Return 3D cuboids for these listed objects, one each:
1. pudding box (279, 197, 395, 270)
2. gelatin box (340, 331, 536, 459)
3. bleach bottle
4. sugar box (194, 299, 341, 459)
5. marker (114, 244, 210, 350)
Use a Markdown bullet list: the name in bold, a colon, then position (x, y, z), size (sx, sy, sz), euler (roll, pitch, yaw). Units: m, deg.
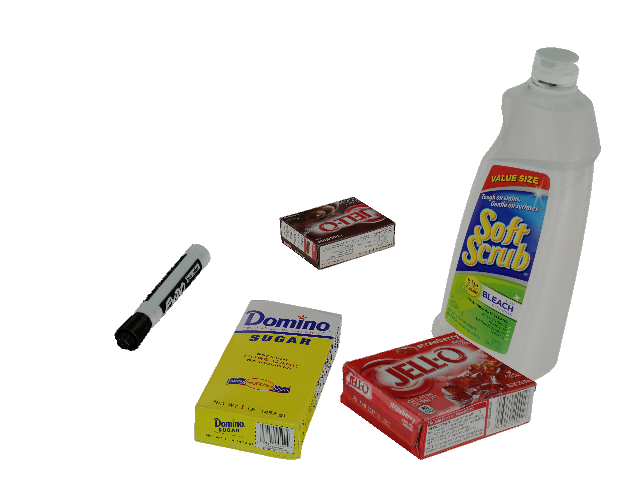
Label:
- **pudding box**: position (0.021, -0.010, 1.290), size (0.113, 0.039, 0.090), euler (-19, 31, -27)
- **gelatin box**: position (0.068, 0.087, 0.620), size (0.089, 0.030, 0.073), euler (-10, 26, -33)
- **bleach bottle**: position (0.146, -0.020, 0.782), size (0.067, 0.251, 0.103), euler (-21, 39, -36)
- **sugar box**: position (-0.043, 0.119, 0.959), size (0.093, 0.048, 0.176), euler (10, 32, 8)
- **marker**: position (-0.113, 0.040, 0.768), size (0.020, 0.020, 0.121), euler (0, 30, 23)
